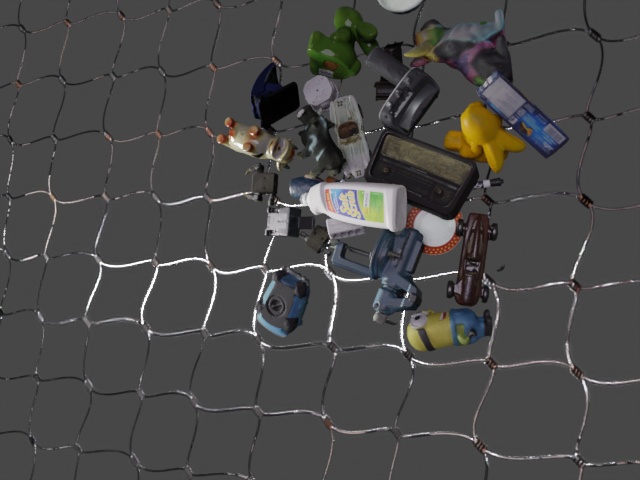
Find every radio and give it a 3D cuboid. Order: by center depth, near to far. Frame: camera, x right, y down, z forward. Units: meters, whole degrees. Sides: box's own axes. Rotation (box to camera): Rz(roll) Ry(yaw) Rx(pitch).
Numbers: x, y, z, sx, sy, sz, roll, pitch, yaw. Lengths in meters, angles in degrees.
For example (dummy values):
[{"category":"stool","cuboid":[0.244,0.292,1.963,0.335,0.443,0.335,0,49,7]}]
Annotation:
[{"category":"radio","cuboid":[0.219,-0.142,1.187,0.230,0.073,0.131,27,89,26]}]

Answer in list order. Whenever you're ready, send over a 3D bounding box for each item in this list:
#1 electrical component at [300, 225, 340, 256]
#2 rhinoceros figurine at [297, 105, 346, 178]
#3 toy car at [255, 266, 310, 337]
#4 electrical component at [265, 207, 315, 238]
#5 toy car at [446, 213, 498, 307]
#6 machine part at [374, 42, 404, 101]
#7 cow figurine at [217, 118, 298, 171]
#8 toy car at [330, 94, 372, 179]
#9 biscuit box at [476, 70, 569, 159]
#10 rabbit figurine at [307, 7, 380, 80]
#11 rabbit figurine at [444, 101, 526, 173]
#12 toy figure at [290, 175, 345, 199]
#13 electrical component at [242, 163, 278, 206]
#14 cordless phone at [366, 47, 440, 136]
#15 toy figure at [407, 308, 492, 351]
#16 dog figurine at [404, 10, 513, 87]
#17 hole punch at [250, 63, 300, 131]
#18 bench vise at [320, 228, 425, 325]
[{"category":"electrical component","cuboid":[-0.003,-0.004,1.295,0.094,0.021,0.063,34,97,19]},{"category":"rhinoceros figurine","cuboid":[-0.005,-0.233,1.258,0.190,0.073,0.112,64,148,29]},{"category":"toy car","cuboid":[-0.074,0.138,1.265,0.109,0.103,0.161,28,105,20]},{"category":"electrical component","cuboid":[-0.073,-0.041,1.296,0.119,0.047,0.074,7,89,37]},{"category":"toy car","cuboid":[0.327,0.043,1.150,0.089,0.053,0.202,10,94,11]},{"category":"machine part","cuboid":[0.167,-0.394,1.259,0.084,0.039,0.138,6,89,25]},{"category":"cow figurine","cuboid":[-0.142,-0.231,1.322,0.195,0.127,0.085,22,92,34]},{"category":"toy car","cuboid":[0.074,-0.242,1.269,0.074,0.056,0.201,-15,81,17]},{"category":"biscuit box","cuboid":[0.415,-0.256,1.102,0.202,0.063,0.059,38,117,-11]},{"category":"rabbit figurine","cuboid":[0.061,-0.477,1.265,0.159,0.121,0.170,15,76,16]},{"category":"rabbit figurine","cuboid":[0.335,-0.214,1.116,0.122,0.173,0.162,-41,70,8]},{"category":"toy figure","cuboid":[0.005,-0.124,1.283,0.155,0.064,0.058,4,50,15]},{"category":"electrical component","cuboid":[-0.148,-0.139,1.344,0.078,0.045,0.102,9,89,21]},{"category":"cordless phone","cuboid":[0.162,-0.335,1.207,0.184,0.089,0.146,37,99,3]},{"category":"toy figure","cuboid":[0.276,0.192,1.153,0.180,0.082,0.089,-5,82,17]},{"category":"dog figurine","cuboid":[0.301,-0.401,1.180,0.219,0.108,0.191,-9,86,23]},{"category":"hole punch","cuboid":[-0.121,-0.350,1.305,0.116,0.142,0.092,-35,76,-12]},{"category":"bench vise","cuboid":[0.120,0.063,1.192,0.241,0.129,0.223,19,94,24]}]
